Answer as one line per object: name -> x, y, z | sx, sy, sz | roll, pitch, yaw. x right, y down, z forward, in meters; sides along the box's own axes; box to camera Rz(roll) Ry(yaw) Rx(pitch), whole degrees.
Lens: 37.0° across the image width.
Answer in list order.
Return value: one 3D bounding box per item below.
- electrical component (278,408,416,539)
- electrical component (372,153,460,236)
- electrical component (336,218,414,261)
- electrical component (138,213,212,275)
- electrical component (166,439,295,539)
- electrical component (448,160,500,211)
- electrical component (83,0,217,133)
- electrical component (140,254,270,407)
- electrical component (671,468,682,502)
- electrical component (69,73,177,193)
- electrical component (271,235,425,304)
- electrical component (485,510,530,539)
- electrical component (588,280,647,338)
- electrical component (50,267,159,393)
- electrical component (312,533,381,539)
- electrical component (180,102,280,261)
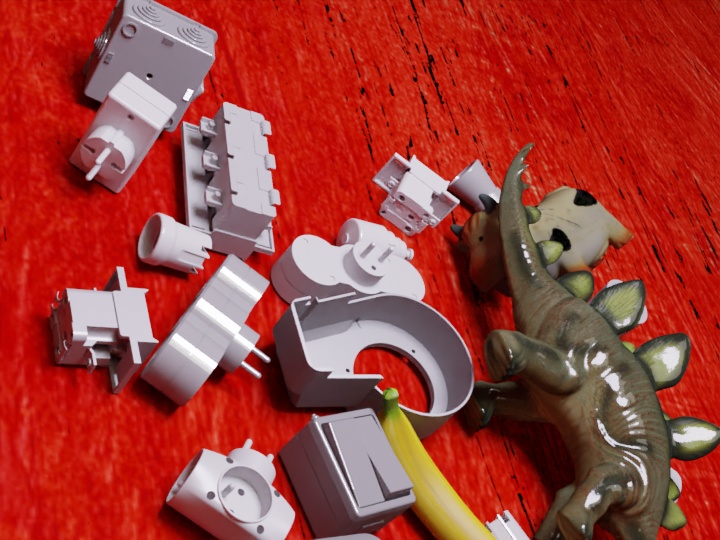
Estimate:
electrical component -> -0.011, 0.144, 0.794 | 0.062, 0.061, 0.096 | -4, 58, -43
electrical component -> 0.052, -0.072, 1.064 | 0.081, 0.042, 0.063 | 36, 41, -9
electrical component -> 0.015, -0.021, 0.986 | 0.078, 0.040, 0.040 | 13, 47, -33
electrical component -> -0.145, -0.019, 0.846 | 0.046, 0.040, 0.040 | 21, 43, -33
electrical component -> -0.082, 0.150, 0.740 | 0.077, 0.044, 0.079 | 37, 39, -9
electrical component -> 0.131, -0.079, 1.141 | 0.065, 0.044, 0.044 | 46, 38, -4
electrical component -> -0.179, -0.174, 0.913 | 0.100, 0.099, 0.048 | 23, 30, -24
electrical component -> -0.100, 0.053, 0.807 | 0.074, 0.052, 0.138 | 38, 39, -7
electrical component -> 0.262, 0.196, 0.992 | 0.047, 0.055, 0.055 | 34, 39, -18
electrical component -> -0.193, -0.097, 0.839 | 0.047, 0.083, 0.075 | 35, 39, -11
electrical component -> 0.000, 0.000, 0.926 | 0.138, 0.073, 0.052 | 13, 48, -33
electrical component -> 0.117, 0.220, 0.855 | 0.040, 0.040, 0.046 | -10, 57, -46
electrical component -> 0.267, 0.046, 1.139 | 0.055, 0.047, 0.055 | 23, 42, -23
electrical component -> -0.182, 0.041, 0.756 | 0.064, 0.042, 0.081 | 7, 50, -35
electrical component -> -0.022, 0.222, 0.680 | 0.060, 0.108, 0.108 | 8, 50, -29
electrical component -> -0.107, -0.078, 0.913 | 0.079, 0.063, 0.121 | 16, 46, -30
